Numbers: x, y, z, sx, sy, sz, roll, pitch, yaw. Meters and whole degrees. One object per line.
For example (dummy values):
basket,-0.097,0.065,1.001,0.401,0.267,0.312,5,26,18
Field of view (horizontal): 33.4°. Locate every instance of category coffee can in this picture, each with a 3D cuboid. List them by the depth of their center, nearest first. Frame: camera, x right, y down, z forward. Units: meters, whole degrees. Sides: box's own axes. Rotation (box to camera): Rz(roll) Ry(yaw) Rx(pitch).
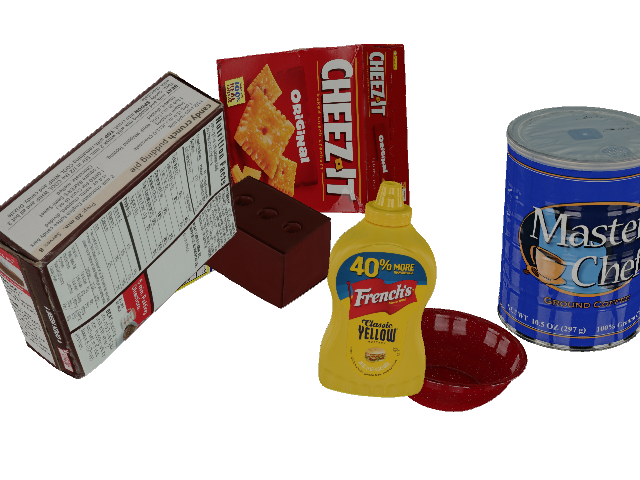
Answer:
coffee can,0.177,-0.010,0.736,0.103,0.140,0.103,-2,27,1

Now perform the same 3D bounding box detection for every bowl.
bowl,0.132,0.132,1.122,0.162,0.055,0.162,5,25,-2

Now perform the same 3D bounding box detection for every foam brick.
foam brick,-0.038,0.001,0.743,0.078,0.051,0.052,28,42,27

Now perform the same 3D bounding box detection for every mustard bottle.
mustard bottle,0.053,0.042,0.944,0.096,0.192,0.058,5,17,0

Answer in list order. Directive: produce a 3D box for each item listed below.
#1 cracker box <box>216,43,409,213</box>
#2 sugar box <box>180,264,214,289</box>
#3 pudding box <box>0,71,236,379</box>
cracker box,-0.013,-0.112,1.092,0.071,0.164,0.214,-10,10,-43
sugar box,-0.177,0.020,1.098,0.093,0.048,0.175,20,35,31
pudding box,-0.087,-0.006,0.469,0.039,0.113,0.090,29,-32,22
